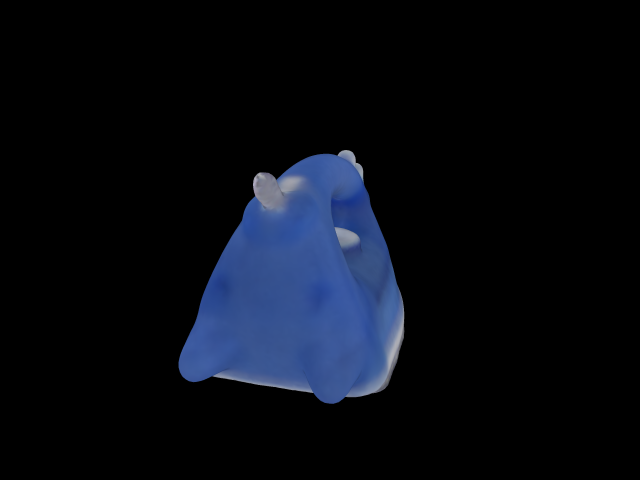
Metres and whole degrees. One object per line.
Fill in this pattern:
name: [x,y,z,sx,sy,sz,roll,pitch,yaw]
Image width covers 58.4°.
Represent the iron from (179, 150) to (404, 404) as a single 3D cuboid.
iron: [0.004,0.001,0.400,0.118,0.141,0.259,5,19,15]
